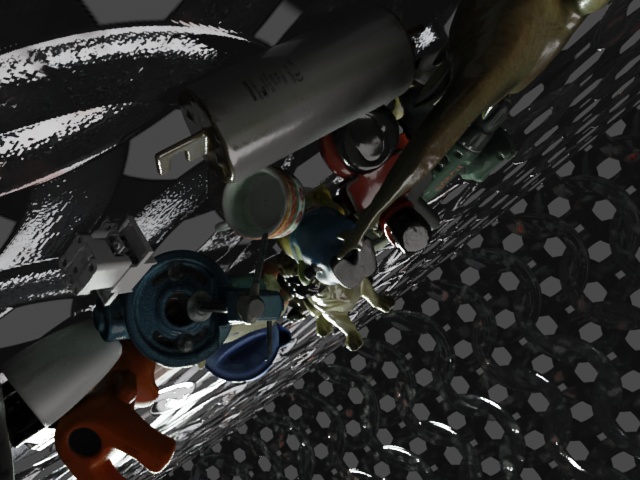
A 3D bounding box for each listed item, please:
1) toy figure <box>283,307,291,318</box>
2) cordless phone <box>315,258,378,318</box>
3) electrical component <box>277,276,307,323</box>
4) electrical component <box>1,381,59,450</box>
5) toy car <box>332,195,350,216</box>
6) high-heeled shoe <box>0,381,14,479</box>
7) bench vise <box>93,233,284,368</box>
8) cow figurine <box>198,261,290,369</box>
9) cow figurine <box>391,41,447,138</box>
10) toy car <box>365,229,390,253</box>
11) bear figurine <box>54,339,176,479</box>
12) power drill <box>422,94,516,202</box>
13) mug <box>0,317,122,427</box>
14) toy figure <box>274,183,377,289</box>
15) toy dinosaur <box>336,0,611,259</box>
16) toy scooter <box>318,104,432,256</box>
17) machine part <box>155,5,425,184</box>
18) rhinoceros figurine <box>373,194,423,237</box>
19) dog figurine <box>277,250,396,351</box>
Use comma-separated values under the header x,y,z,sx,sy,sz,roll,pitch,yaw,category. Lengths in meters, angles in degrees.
x,y,z,sx,sy,sz,roll,pitch,yaw,category
-0.020,0.105,1.084,0.154,0.064,0.058,-30,-159,-10,toy figure
0.040,0.086,1.023,0.146,0.089,0.184,-32,150,-14,cordless phone
-0.054,0.091,0.875,0.102,0.078,0.045,80,31,-53,electrical component
-0.340,0.208,0.649,0.048,0.075,0.119,-33,167,-18,electrical component
-0.003,0.001,0.826,0.089,0.053,0.202,-34,164,-20,toy car
-0.341,0.218,0.533,0.086,0.145,0.248,-24,162,-42,high-heeled shoe
-0.108,0.070,0.572,0.223,0.128,0.241,8,169,-36,bench vise
-0.141,0.114,0.778,0.195,0.085,0.127,-21,151,-15,cow figurine
0.124,-0.147,0.630,0.098,0.068,0.167,-29,161,-8,cow figurine
0.113,-0.028,0.950,0.202,0.073,0.056,-30,164,-24,toy car
-0.241,0.207,0.669,0.120,0.132,0.196,-41,-170,8,bear figurine
0.256,-0.150,0.896,0.232,0.086,0.207,-45,167,34,power drill
-0.272,0.140,0.586,0.107,0.081,0.109,-37,164,-29,mug
-0.005,0.000,0.603,0.082,0.180,0.089,-12,119,-26,toy figure
0.158,-0.181,0.429,0.471,0.105,0.198,-50,174,-21,toy dinosaur
0.046,-0.075,0.553,0.075,0.183,0.135,-31,-152,-3,toy scooter
-0.014,-0.112,0.408,0.243,0.079,0.079,-30,164,-20,machine part
0.106,-0.069,0.835,0.112,0.073,0.190,-46,164,-8,rhinoceros figurine
-0.005,0.051,0.784,0.172,0.190,0.121,11,-119,53,dog figurine
